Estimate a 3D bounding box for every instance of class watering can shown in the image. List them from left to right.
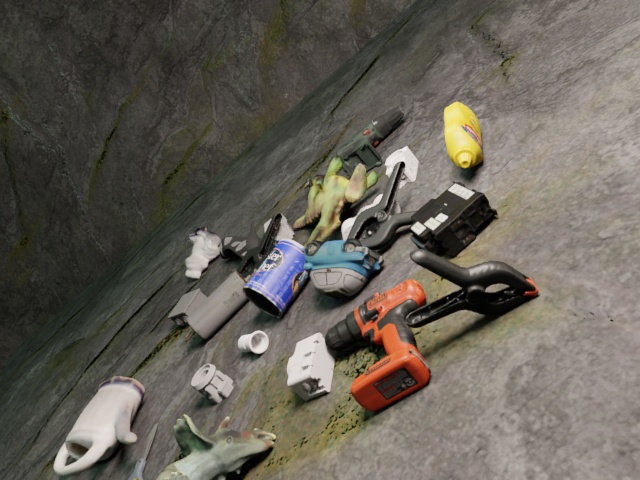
[{"bbox_3d":[-0.463,0.405,1.144,0.343,0.103,0.230,-29,24,31],"label":"watering can"}]

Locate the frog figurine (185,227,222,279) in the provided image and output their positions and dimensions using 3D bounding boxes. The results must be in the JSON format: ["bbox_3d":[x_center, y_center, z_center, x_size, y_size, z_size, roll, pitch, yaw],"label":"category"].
[{"bbox_3d":[-0.391,0.053,1.730,0.136,0.122,0.162,-19,66,31],"label":"frog figurine"}]

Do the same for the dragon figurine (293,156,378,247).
[{"bbox_3d":[0.004,-0.061,1.214,0.402,0.122,0.248,-45,11,44],"label":"dragon figurine"}]
